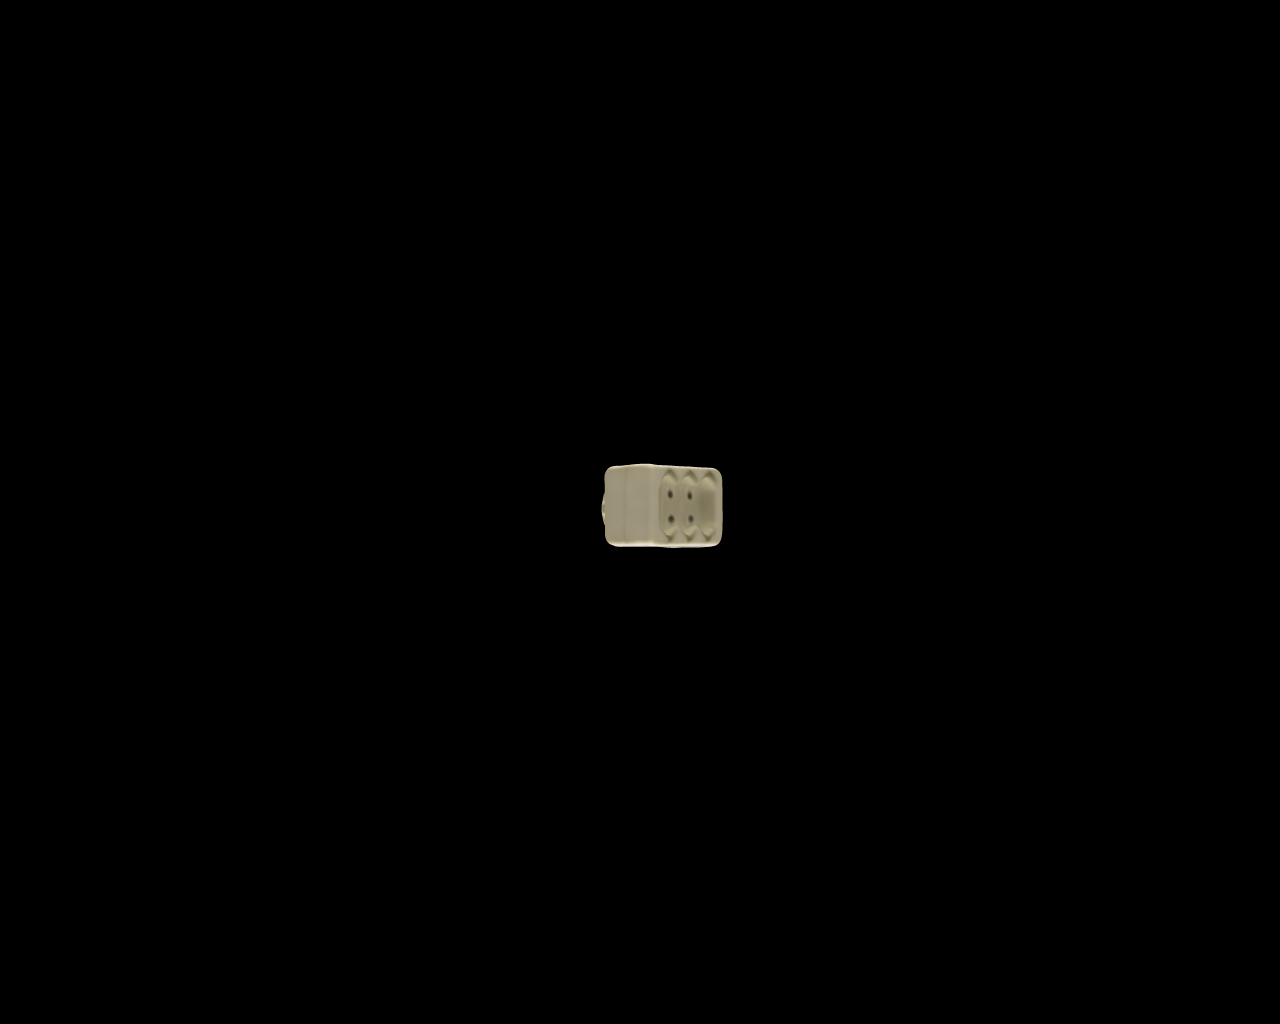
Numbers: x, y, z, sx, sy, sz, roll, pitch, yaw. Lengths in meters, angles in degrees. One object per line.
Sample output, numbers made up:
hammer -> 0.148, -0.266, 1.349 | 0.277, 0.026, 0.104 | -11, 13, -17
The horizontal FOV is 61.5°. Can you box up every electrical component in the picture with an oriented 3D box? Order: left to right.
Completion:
electrical component -> 0.001, -0.003, 0.650 | 0.076, 0.047, 0.066 | -2, -3, 43
